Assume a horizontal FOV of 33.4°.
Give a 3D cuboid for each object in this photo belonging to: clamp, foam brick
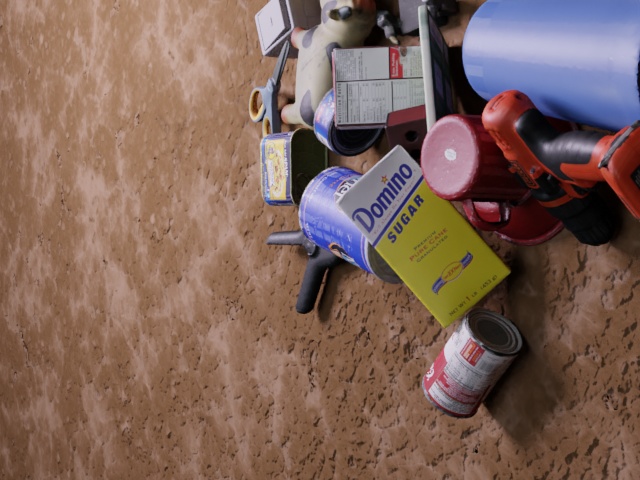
[{"bbox_3d":[-0.009,0.002,1.374,0.120,0.039,0.172,54,128,22],"label":"clamp"},{"bbox_3d":[0.105,-0.101,1.161,0.051,0.053,0.078,-77,-28,-63],"label":"foam brick"}]

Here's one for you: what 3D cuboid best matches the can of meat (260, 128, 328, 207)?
[{"bbox_3d":[-0.036,-0.093,1.396,0.084,0.057,0.102,2,94,56],"label":"can of meat"}]

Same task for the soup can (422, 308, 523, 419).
[{"bbox_3d":[0.159,0.130,1.120,0.068,0.068,0.102,58,134,36],"label":"soup can"}]

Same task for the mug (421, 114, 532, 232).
[{"bbox_3d":[0.152,-0.065,1.011,0.093,0.081,0.117,-16,78,52],"label":"mug"}]

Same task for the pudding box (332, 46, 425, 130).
[{"bbox_3d":[0.071,-0.171,1.199,0.039,0.113,0.090,-14,-78,-81],"label":"pudding box"}]

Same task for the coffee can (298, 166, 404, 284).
[{"bbox_3d":[0.055,-0.020,1.230,0.140,0.102,0.103,27,114,51],"label":"coffee can"}]

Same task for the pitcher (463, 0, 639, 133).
[{"bbox_3d":[0.242,-0.173,0.944,0.243,0.149,0.145,22,153,55],"label":"pitcher"}]

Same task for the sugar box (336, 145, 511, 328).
[{"bbox_3d":[0.107,-0.004,1.113,0.093,0.048,0.176,-42,87,7],"label":"sugar box"}]

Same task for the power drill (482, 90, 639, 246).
[{"bbox_3d":[0.237,-0.046,0.908,0.057,0.184,0.188,-49,26,-8],"label":"power drill"}]

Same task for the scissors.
[{"bbox_3d":[-0.057,-0.184,1.414,0.202,0.016,0.096,149,105,-69],"label":"scissors"}]

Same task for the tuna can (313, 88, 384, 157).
[{"bbox_3d":[0.037,-0.142,1.265,0.034,0.085,0.086,43,126,43],"label":"tuna can"}]

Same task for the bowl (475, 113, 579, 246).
[{"bbox_3d":[0.189,-0.074,1.079,0.162,0.055,0.162,3,94,54],"label":"bowl"}]
